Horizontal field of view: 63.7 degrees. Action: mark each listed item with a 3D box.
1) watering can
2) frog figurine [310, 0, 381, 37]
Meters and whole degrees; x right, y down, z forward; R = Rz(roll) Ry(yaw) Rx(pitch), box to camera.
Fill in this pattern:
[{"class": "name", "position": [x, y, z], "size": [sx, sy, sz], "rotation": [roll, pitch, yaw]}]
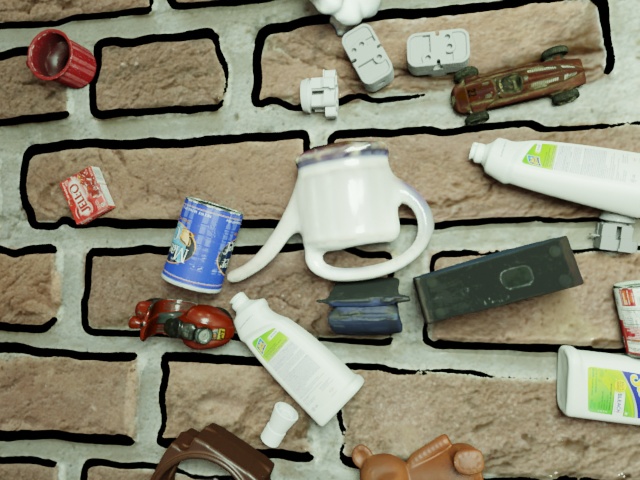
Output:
[{"class": "watering can", "position": [0.003, -0.042, 0.829], "size": [0.347, 0.104, 0.225], "rotation": [-7, 85, 11]}, {"class": "frog figurine", "position": [0.034, -0.411, 0.813], "size": [0.122, 0.159, 0.137], "rotation": [0, 89, 11]}]
